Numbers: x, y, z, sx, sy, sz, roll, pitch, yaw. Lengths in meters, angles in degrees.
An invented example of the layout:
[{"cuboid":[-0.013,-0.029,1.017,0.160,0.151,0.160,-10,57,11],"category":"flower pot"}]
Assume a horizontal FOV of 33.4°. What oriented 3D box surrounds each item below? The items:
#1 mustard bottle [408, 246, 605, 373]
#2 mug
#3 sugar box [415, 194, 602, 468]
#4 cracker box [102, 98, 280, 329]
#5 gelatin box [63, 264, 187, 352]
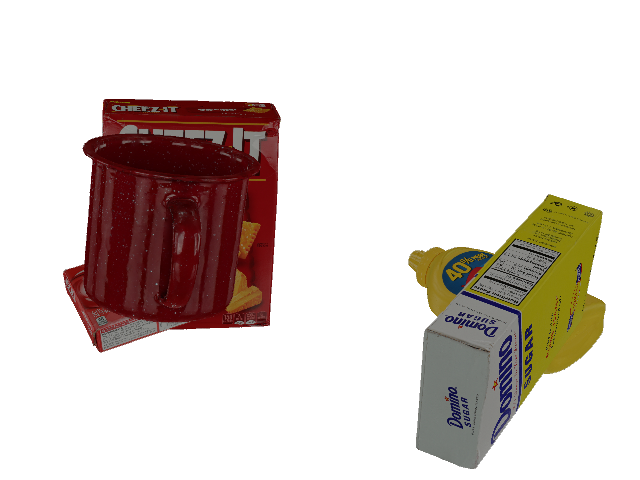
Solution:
[{"cuboid":[0.156,0.051,0.980,0.096,0.058,0.192,-28,39,-34],"category":"mustard bottle"},{"cuboid":[-0.079,-0.003,0.560,0.093,0.081,0.117,2,18,-20],"category":"mug"},{"cuboid":[0.119,0.052,0.659,0.048,0.093,0.176,18,38,25],"category":"sugar box"},{"cuboid":[-0.125,-0.022,1.017,0.164,0.214,0.072,0,20,-11],"category":"cracker box"},{"cuboid":[-0.146,0.041,0.832,0.089,0.030,0.073,-18,46,-22],"category":"gelatin box"}]
